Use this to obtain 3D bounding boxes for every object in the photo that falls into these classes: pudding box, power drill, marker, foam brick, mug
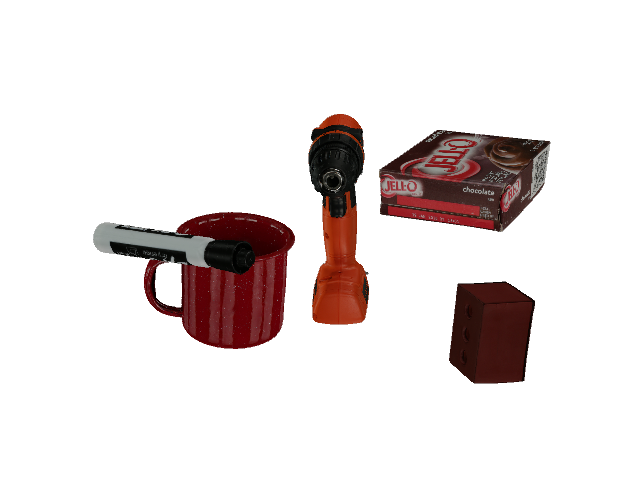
[{"bbox_3d":[0.104,-0.045,0.756,0.090,0.039,0.113,10,22,25],"label":"pudding box"},{"bbox_3d":[0.018,-0.018,1.031,0.057,0.188,0.184,2,20,5],"label":"power drill"},{"bbox_3d":[-0.086,0.004,0.620,0.121,0.020,0.020,7,5,38],"label":"marker"},{"bbox_3d":[0.150,0.081,0.942,0.051,0.078,0.053,-3,18,-20],"label":"foam brick"},{"bbox_3d":[-0.080,0.033,0.839,0.117,0.081,0.093,-4,25,-16],"label":"mug"}]
